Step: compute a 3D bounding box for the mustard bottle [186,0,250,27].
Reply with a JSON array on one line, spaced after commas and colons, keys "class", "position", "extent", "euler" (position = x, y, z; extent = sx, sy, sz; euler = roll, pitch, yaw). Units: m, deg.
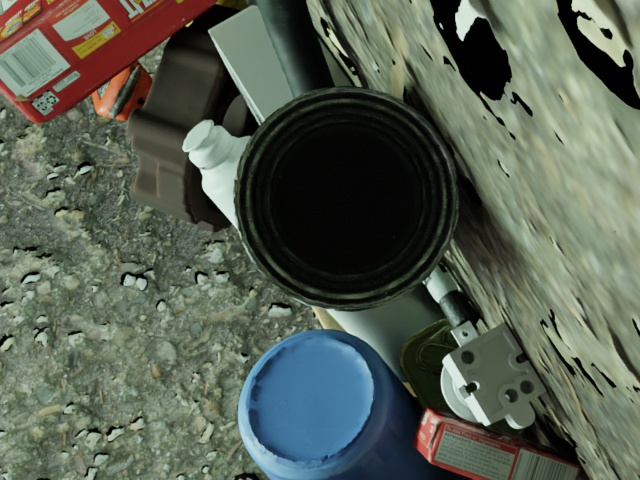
[{"class": "mustard bottle", "position": [-0.089, -0.204, 0.905], "extent": [0.096, 0.058, 0.192], "euler": [49, 179, -8]}]

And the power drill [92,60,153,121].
[{"class": "power drill", "position": [-0.113, -0.109, 0.977], "extent": [0.187, 0.057, 0.184], "euler": [26, -173, -20]}]

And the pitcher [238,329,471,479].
[{"class": "pitcher", "position": [0.031, 0.172, 0.784], "extent": [0.149, 0.145, 0.242], "euler": [42, 171, 35]}]

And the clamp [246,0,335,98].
[{"class": "clamp", "position": [-0.023, -0.135, 0.579], "extent": [0.120, 0.039, 0.171], "euler": [59, 177, 15]}]

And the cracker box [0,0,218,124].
[{"class": "cracker box", "position": [-0.163, -0.197, 0.806], "extent": [0.072, 0.164, 0.214], "euler": [50, -165, -31]}]

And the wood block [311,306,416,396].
[{"class": "wood block", "position": [0.035, 0.046, 0.986], "extent": [0.206, 0.090, 0.091], "euler": [61, 178, -23]}]

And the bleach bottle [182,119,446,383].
[{"class": "bleach bottle", "position": [-0.005, 0.001, 0.776], "extent": [0.250, 0.068, 0.103], "euler": [43, -173, -30]}]

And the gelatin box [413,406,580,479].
[{"class": "gelatin box", "position": [0.105, 0.130, 0.652], "extent": [0.089, 0.030, 0.073], "euler": [19, 177, 0]}]

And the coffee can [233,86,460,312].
[{"class": "coffee can", "position": [0.011, -0.015, 0.546], "extent": [0.103, 0.103, 0.140], "euler": [60, 178, 2]}]

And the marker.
[{"class": "marker", "position": [0.068, 0.013, 0.698], "extent": [0.121, 0.020, 0.020], "euler": [59, 178, 30]}]

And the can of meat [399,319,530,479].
[{"class": "can of meat", "position": [0.105, 0.117, 0.752], "extent": [0.102, 0.057, 0.084], "euler": [59, -179, 31]}]
